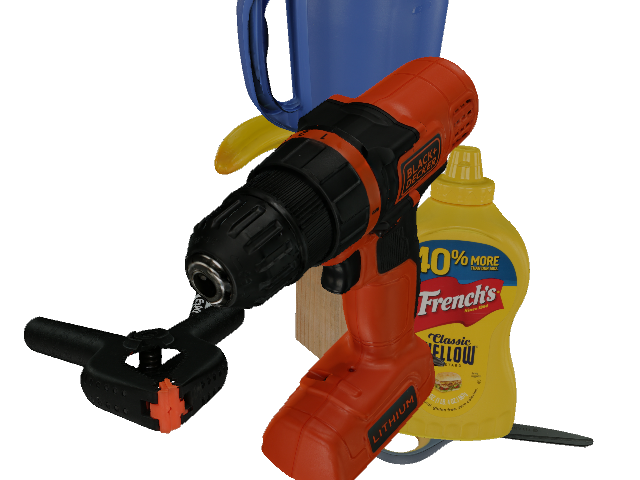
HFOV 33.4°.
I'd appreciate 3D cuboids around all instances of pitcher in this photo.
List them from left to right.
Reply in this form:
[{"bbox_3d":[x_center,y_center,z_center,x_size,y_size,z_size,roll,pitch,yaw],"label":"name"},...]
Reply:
[{"bbox_3d":[0.025,-0.139,0.864,0.149,0.243,0.144,13,44,12],"label":"pitcher"}]

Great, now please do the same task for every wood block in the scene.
[{"bbox_3d":[0.030,0.033,1.242,0.090,0.206,0.090,-16,31,-31],"label":"wood block"}]

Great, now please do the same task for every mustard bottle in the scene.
[{"bbox_3d":[0.087,0.033,0.701,0.096,0.192,0.058,5,15,5],"label":"mustard bottle"}]

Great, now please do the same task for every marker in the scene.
[{"bbox_3d":[-0.113,0.068,0.999,0.020,0.020,0.121,0,21,0],"label":"marker"}]

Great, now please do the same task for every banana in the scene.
[{"bbox_3d":[-0.038,-0.107,1.116,0.197,0.037,0.070,-10,50,-39],"label":"banana"}]

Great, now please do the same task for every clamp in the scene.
[{"bbox_3d":[-0.108,0.078,0.731,0.164,0.036,0.210,-8,14,-21],"label":"clamp"}]

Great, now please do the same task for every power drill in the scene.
[{"bbox_3d":[0.009,0.026,0.493,0.057,0.188,0.184,26,43,27],"label":"power drill"}]

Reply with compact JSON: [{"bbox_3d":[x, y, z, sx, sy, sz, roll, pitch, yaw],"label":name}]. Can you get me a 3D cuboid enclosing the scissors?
[{"bbox_3d":[0.127,0.172,0.920,0.202,0.016,0.096,17,42,15],"label":"scissors"}]
